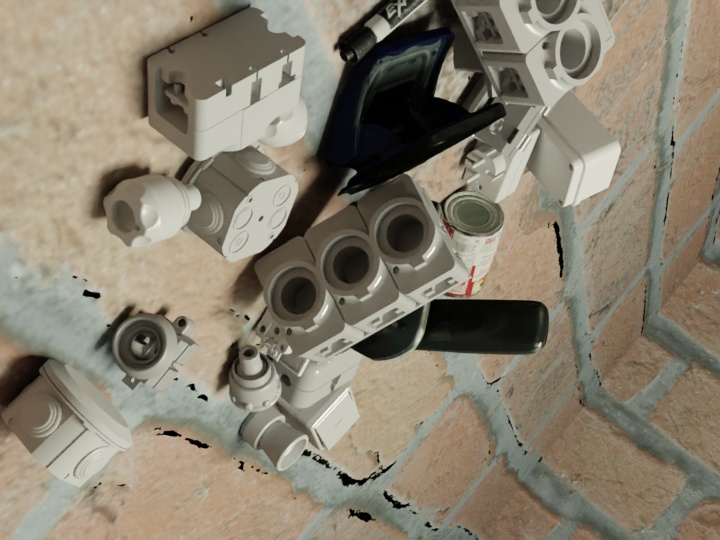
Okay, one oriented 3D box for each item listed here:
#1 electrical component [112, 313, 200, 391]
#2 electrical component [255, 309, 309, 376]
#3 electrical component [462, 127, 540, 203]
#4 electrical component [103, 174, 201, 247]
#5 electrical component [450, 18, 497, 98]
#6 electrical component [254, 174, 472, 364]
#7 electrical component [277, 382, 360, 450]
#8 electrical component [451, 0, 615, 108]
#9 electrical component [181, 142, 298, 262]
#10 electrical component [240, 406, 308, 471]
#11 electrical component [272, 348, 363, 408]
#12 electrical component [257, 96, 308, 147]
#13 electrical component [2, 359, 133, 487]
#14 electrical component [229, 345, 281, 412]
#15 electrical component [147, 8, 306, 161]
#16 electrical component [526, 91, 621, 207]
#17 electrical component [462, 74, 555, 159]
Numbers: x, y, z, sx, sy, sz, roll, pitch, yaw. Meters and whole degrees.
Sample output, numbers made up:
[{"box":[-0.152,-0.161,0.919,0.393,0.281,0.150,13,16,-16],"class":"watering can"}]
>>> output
[{"box":[-0.153,0.058,0.790,0.066,0.048,0.055,-50,166,-4],"class":"electrical component"},{"box":[-0.057,0.050,0.968,0.081,0.042,0.064,-61,153,9],"class":"electrical component"},{"box":[0.133,-0.111,1.099,0.076,0.047,0.083,-32,151,-41],"class":"electrical component"},{"box":[-0.129,-0.040,0.686,0.062,0.043,0.043,-24,145,-51],"class":"electrical component"},{"box":[0.139,-0.198,0.914,0.121,0.063,0.078,-21,113,-36],"class":"electrical component"},{"box":[0.000,0.000,0.875,0.150,0.089,0.062,-30,161,11],"class":"electrical component"},{"box":[-0.042,0.139,1.115,0.061,0.061,0.096,-46,158,-16],"class":"electrical component"},{"box":[0.127,-0.209,0.814,0.089,0.062,0.150,-45,123,-20],"class":"electrical component"},{"box":[-0.086,-0.049,0.748,0.080,0.051,0.080,-43,157,-24],"class":"electrical component"},{"box":[-0.086,0.167,1.077,0.045,0.055,0.045,-43,156,-24],"class":"electrical component"},{"box":[-0.040,0.083,1.043,0.095,0.054,0.059,-28,148,-46],"class":"electrical component"},{"box":[-0.056,-0.104,0.734,0.043,0.043,0.062,-54,160,4],"class":"electrical component"},{"box":[-0.196,0.103,0.725,0.051,0.080,0.080,-44,158,-7],"class":"electrical component"},{"box":[-0.096,0.093,0.960,0.048,0.048,0.062,-40,148,-29],"class":"electrical component"},{"box":[-0.082,-0.112,0.660,0.089,0.050,0.055,-37,153,-34],"class":"electrical component"},{"box":[0.211,-0.131,1.127,0.057,0.113,0.078,-25,150,-17],"class":"electrical component"},{"box":[0.151,-0.172,1.019,0.121,0.063,0.079,-57,158,11],"class":"electrical component"}]
